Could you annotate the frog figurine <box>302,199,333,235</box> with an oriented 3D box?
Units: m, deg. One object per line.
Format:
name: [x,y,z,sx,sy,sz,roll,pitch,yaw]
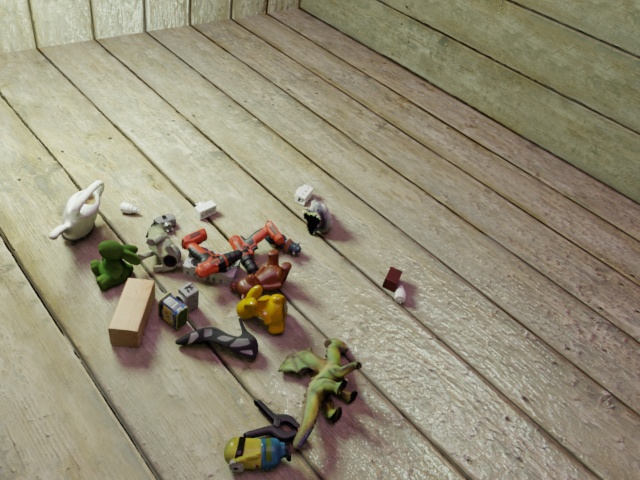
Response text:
frog figurine: [0.007,-0.110,2.178,0.137,0.121,0.162,55,38,-4]

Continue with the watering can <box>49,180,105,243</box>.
watering can: [-0.873,-0.072,1.835,0.103,0.220,0.356,28,41,-10]

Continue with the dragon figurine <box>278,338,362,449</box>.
dragon figurine: [-0.023,0.440,1.602,0.244,0.119,0.416,21,37,34]
